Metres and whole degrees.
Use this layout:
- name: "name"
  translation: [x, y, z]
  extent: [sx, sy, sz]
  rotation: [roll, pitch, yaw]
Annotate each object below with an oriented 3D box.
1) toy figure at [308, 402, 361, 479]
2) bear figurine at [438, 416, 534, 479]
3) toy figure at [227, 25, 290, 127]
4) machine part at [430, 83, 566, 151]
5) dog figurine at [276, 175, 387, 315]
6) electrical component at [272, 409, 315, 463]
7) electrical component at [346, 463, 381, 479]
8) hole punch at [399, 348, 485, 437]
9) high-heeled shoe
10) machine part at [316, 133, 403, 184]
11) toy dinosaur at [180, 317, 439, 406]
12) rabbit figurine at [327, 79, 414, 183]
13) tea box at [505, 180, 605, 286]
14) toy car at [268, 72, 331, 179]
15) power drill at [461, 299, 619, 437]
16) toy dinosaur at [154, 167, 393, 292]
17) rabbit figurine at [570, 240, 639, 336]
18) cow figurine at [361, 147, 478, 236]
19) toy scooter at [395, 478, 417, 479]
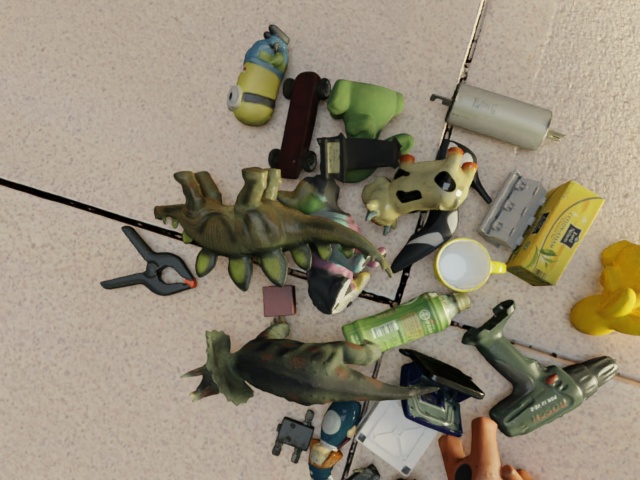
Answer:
- name: "toy figure"
  translation: [0.018, 0.340, 0.917]
  extent: [0.058, 0.064, 0.154]
  rotation: [29, 82, -19]
- name: "bear figurine"
  translation: [0.306, 0.392, 0.881]
  extent: [0.196, 0.120, 0.132]
  rotation: [25, 40, -20]
- name: "toy figure"
  translation: [-0.105, -0.295, 0.981]
  extent: [0.089, 0.082, 0.180]
  rotation: [25, 83, 7]
- name: "machine part"
  translation: [0.314, -0.219, 0.953]
  extent: [0.243, 0.079, 0.079]
  rotation: [20, 85, 4]
- name: "dog figurine"
  translation: [-0.002, -0.003, 0.930]
  extent: [0.219, 0.108, 0.191]
  rotation: [44, 118, 22]
- name: "electrical component"
  translation: [-0.045, 0.337, 0.938]
  extent: [0.063, 0.021, 0.094]
  rotation: [20, 86, 5]
- name: "electrical component"
  translation: [0.063, 0.429, 0.911]
  extent: [0.102, 0.045, 0.078]
  rotation: [-34, 82, -1]
- name: "hole punch"
  translation: [0.191, 0.249, 0.885]
  extent: [0.142, 0.116, 0.092]
  rotation: [21, 99, -9]
- name: "high-heeled shoe"
  translation: [0.187, -0.064, 0.943]
  extent: [0.249, 0.086, 0.145]
  rotation: [-38, 82, -8]
- name: "machine part"
  translation: [0.066, -0.139, 0.891]
  extent: [0.139, 0.039, 0.084]
  rotation: [-6, 100, -3]
- name: "toy dinosaur"
  translation: [-0.040, 0.205, 0.838]
  extent: [0.405, 0.192, 0.131]
  rotation: [-1, 96, 33]
- name: "rabbit figurine"
  translation: [0.080, -0.182, 0.956]
  extent: [0.159, 0.121, 0.170]
  rotation: [10, 96, -6]
- name: "tea box"
  translation: [0.396, -0.008, 0.917]
  extent: [0.068, 0.098, 0.169]
  rotation: [33, 84, 5]
- name: "toy car"
  translation: [-0.035, -0.207, 0.977]
  extent: [0.089, 0.053, 0.202]
  rotation: [7, 85, 25]
- name: "power drill"
  translation: [0.358, 0.203, 0.912]
  extent: [0.232, 0.086, 0.207]
  rotation: [-37, 90, -4]
- name: "toy dinosaur"
  translation: [-0.104, -0.021, 0.882]
  extent: [0.472, 0.105, 0.198]
  rotation: [3, 100, 30]
- name: "rabbit figurine"
  translation: [0.501, 0.102, 0.887]
  extent: [0.173, 0.162, 0.122]
  rotation: [-40, 96, 15]
- name: "cow figurine"
  translation: [0.154, -0.077, 0.900]
  extent: [0.195, 0.085, 0.127]
  rotation: [-2, 61, 43]
- name: "toy scooter"
  translation: [0.156, 0.495, 0.885]
  extent: [0.135, 0.075, 0.183]
  rotation: [23, 88, 4]
